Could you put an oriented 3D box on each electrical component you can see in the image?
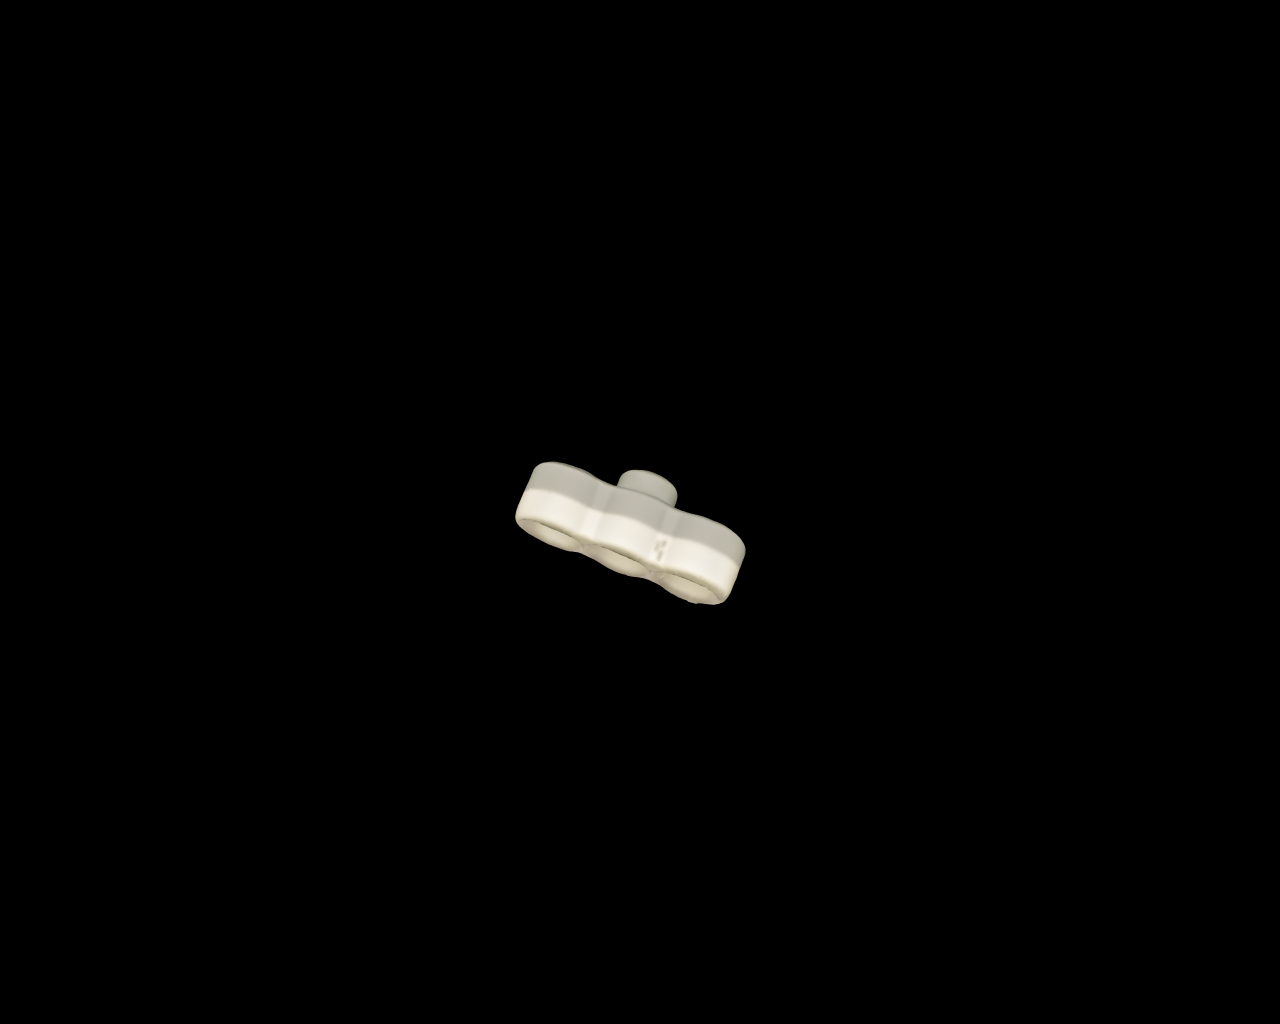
[{"bbox_3d":[0.001,-0.003,0.650,0.138,0.074,0.052,21,-18,7],"label":"electrical component"}]
